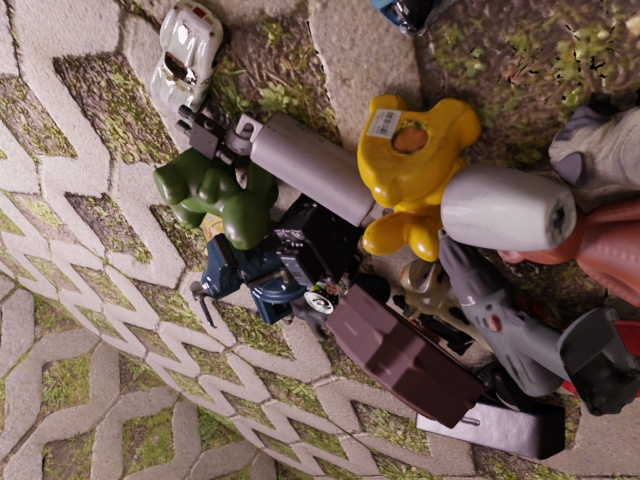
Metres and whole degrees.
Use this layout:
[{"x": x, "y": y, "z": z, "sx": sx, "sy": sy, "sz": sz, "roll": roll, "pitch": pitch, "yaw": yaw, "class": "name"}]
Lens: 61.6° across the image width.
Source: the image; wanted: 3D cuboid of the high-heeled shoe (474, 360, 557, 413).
[{"x": 0.257, "y": 0.202, "z": 0.803, "sx": 0.145, "sy": 0.086, "sz": 0.248, "roll": 4, "pitch": 161, "yaw": 41, "class": "high-heeled shoe"}]

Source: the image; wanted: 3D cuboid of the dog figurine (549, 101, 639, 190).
[{"x": 0.268, "y": -0.057, "z": 0.414, "sx": 0.191, "sy": 0.172, "sz": 0.121, "roll": -23, "pitch": 108, "yaw": 46, "class": "dog figurine"}]

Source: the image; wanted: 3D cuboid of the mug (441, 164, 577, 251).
[{"x": 0.191, "y": -0.031, "z": 0.515, "sx": 0.107, "sy": 0.109, "sz": 0.080, "roll": 22, "pitch": 130, "yaw": 53, "class": "mug"}]

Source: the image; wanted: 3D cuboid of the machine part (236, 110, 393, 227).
[{"x": 0.000, "y": -0.092, "z": 0.693, "sx": 0.243, "sy": 0.079, "sz": 0.079, "roll": 33, "pitch": 149, "yaw": 3, "class": "machine part"}]

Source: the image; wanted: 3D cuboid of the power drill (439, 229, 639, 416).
[{"x": 0.227, "y": 0.092, "z": 0.588, "sx": 0.232, "sy": 0.086, "sz": 0.207, "roll": 57, "pitch": 165, "yaw": -13, "class": "power drill"}]

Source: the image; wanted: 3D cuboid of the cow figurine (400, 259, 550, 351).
[{"x": 0.202, "y": 0.091, "z": 0.759, "sx": 0.195, "sy": 0.085, "sz": 0.127, "roll": 32, "pitch": 143, "yaw": 1, "class": "cow figurine"}]

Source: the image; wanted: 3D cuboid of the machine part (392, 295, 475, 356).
[{"x": 0.180, "y": 0.133, "z": 0.858, "sx": 0.139, "sy": 0.039, "sz": 0.084, "roll": 35, "pitch": 174, "yaw": -11, "class": "machine part"}]

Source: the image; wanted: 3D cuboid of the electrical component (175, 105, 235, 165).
[{"x": -0.152, "y": -0.140, "z": 0.726, "sx": 0.094, "sy": 0.021, "sz": 0.063, "roll": 36, "pitch": 151, "yaw": -4, "class": "electrical component"}]

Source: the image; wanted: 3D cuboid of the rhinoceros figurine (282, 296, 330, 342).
[{"x": 0.001, "y": 0.126, "z": 1.006, "sx": 0.191, "sy": 0.073, "sz": 0.111, "roll": 16, "pitch": 134, "yaw": 30, "class": "rhinoceros figurine"}]

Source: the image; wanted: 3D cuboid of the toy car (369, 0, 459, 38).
[{"x": 0.052, "y": -0.248, "z": 0.422, "sx": 0.103, "sy": 0.109, "sz": 0.161, "roll": 35, "pitch": 169, "yaw": 44, "class": "toy car"}]

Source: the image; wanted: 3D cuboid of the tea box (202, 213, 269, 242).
[{"x": -0.146, "y": -0.009, "z": 0.949, "sx": 0.098, "sy": 0.068, "sz": 0.169, "roll": 23, "pitch": 146, "yaw": 15, "class": "tea box"}]

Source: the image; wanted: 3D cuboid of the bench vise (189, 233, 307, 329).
[{"x": -0.094, "y": 0.076, "z": 0.888, "sx": 0.129, "sy": 0.224, "sz": 0.240, "roll": 43, "pitch": 158, "yaw": 34, "class": "bench vise"}]

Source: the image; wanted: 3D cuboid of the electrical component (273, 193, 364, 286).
[{"x": -0.002, "y": -0.002, "z": 0.763, "sx": 0.058, "sy": 0.134, "sz": 0.114, "roll": 0, "pitch": 138, "yaw": 42, "class": "electrical component"}]

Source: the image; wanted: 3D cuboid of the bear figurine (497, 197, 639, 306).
[{"x": 0.273, "y": 0.003, "z": 0.533, "sx": 0.196, "sy": 0.132, "sz": 0.120, "roll": 16, "pitch": 113, "yaw": 20, "class": "bear figurine"}]

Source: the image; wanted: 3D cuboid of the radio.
[{"x": 0.292, "y": 0.306, "z": 0.924, "sx": 0.230, "sy": 0.073, "sz": 0.131, "roll": 0, "pitch": 172, "yaw": 43, "class": "radio"}]

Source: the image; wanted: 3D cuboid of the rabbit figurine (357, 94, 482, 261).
[{"x": 0.113, "y": -0.054, "z": 0.597, "sx": 0.122, "sy": 0.162, "sz": 0.173, "roll": 5, "pitch": 158, "yaw": 20, "class": "rabbit figurine"}]

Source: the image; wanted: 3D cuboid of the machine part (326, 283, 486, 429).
[{"x": 0.117, "y": 0.163, "z": 0.766, "sx": 0.201, "sy": 0.087, "sz": 0.201, "roll": 36, "pitch": -179, "yaw": -28, "class": "machine part"}]

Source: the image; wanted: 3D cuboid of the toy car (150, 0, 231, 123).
[{"x": -0.173, "y": -0.221, "z": 0.692, "sx": 0.073, "sy": 0.056, "sz": 0.201, "roll": 37, "pitch": 148, "yaw": -6, "class": "toy car"}]

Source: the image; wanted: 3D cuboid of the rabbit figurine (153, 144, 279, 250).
[{"x": -0.129, "y": -0.056, "z": 0.787, "sx": 0.170, "sy": 0.159, "sz": 0.121, "roll": 42, "pitch": 155, "yaw": 24, "class": "rabbit figurine"}]

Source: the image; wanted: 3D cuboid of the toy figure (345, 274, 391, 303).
[{"x": 0.044, "y": 0.084, "z": 0.908, "sx": 0.155, "sy": 0.058, "sz": 0.064, "roll": -3, "pitch": 151, "yaw": 42, "class": "toy figure"}]
